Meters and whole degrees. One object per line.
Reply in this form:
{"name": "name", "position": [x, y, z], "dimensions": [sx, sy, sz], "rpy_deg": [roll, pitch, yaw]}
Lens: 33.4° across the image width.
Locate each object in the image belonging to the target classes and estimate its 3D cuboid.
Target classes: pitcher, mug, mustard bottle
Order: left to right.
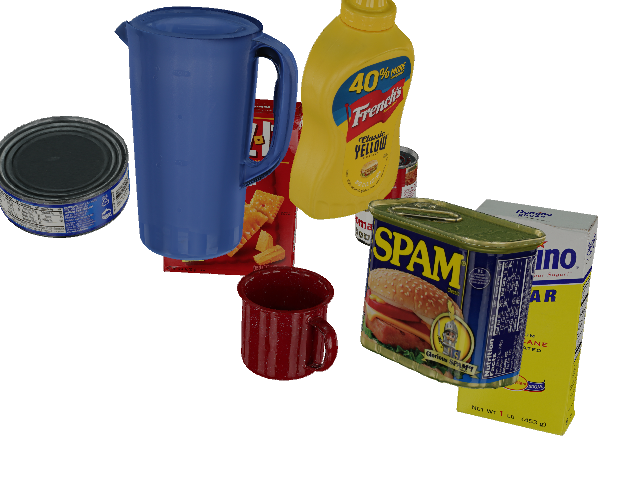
{"name": "pitcher", "position": [-0.118, -0.106, 1.074], "dimensions": [0.144, 0.243, 0.149], "rpy_deg": [-10, 28, -28]}
{"name": "mug", "position": [-0.027, 0.086, 1.030], "dimensions": [0.117, 0.081, 0.093], "rpy_deg": [26, 33, 38]}
{"name": "mustard bottle", "position": [0.028, -0.112, 0.819], "dimensions": [0.096, 0.192, 0.058], "rpy_deg": [-21, 45, -33]}

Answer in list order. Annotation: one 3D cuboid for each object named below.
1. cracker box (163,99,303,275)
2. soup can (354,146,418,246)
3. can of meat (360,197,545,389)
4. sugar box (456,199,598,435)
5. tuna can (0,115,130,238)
{"name": "cracker box", "position": [-0.108, -0.064, 1.310], "dimensions": [0.164, 0.214, 0.072], "rpy_deg": [4, 22, -1]}
{"name": "soup can", "position": [0.074, -0.051, 1.214], "dimensions": [0.068, 0.102, 0.068], "rpy_deg": [2, 27, -1]}
{"name": "can of meat", "position": [0.069, 0.028, 0.593], "dimensions": [0.057, 0.084, 0.102], "rpy_deg": [-7, 18, -39]}
{"name": "sugar box", "position": [0.164, 0.061, 0.855], "dimensions": [0.093, 0.176, 0.048], "rpy_deg": [9, 23, 22]}
{"name": "tuna can", "position": [-0.166, -0.041, 0.689], "dimensions": [0.086, 0.034, 0.086], "rpy_deg": [3, 44, -3]}
